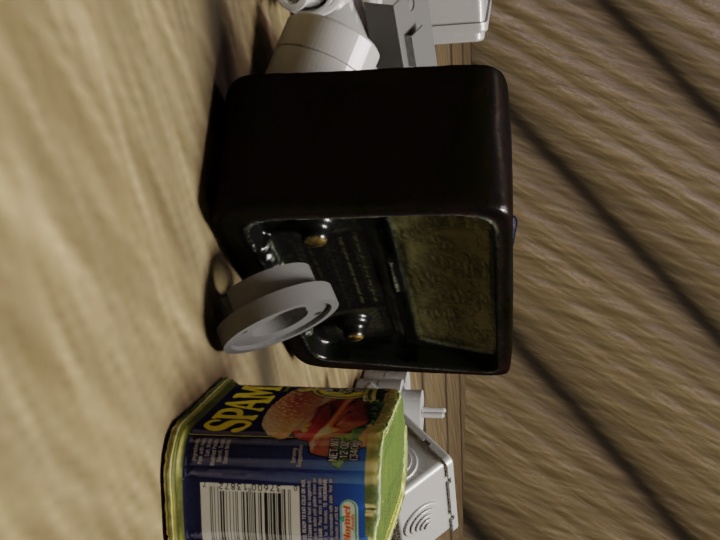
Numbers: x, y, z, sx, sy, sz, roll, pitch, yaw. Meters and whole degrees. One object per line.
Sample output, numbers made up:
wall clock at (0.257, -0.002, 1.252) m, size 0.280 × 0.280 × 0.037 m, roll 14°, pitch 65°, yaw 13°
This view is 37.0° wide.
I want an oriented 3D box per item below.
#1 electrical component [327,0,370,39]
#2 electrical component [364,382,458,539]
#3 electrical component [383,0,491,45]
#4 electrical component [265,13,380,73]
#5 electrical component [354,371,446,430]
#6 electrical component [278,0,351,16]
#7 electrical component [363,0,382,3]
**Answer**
electrical component at (-0.017, -0.162, 0.633) m, size 0.045 × 0.045 × 0.055 m, roll -66°, pitch 155°, yaw -69°
electrical component at (0.019, 0.140, 0.738) m, size 0.100 × 0.048 × 0.099 m, roll 41°, pitch -27°, yaw 36°
electrical component at (0.043, -0.208, 0.813) m, size 0.108 × 0.109 × 0.056 m, roll -72°, pitch 158°, yaw -64°
electrical component at (-0.020, -0.079, 0.597) m, size 0.138 × 0.052 × 0.073 m, roll 53°, pitch 58°, yaw -76°
electrical component at (0.033, 0.116, 0.885) m, size 0.138 × 0.074 × 0.052 m, roll -30°, pitch 120°, yaw -80°
electrical component at (-0.027, -0.155, 0.573) m, size 0.062 × 0.048 × 0.048 m, roll -63°, pitch 153°, yaw -56°
electrical component at (-0.006, -0.144, 0.709) m, size 0.079 × 0.044 × 0.077 m, roll 58°, pitch 33°, yaw -75°
